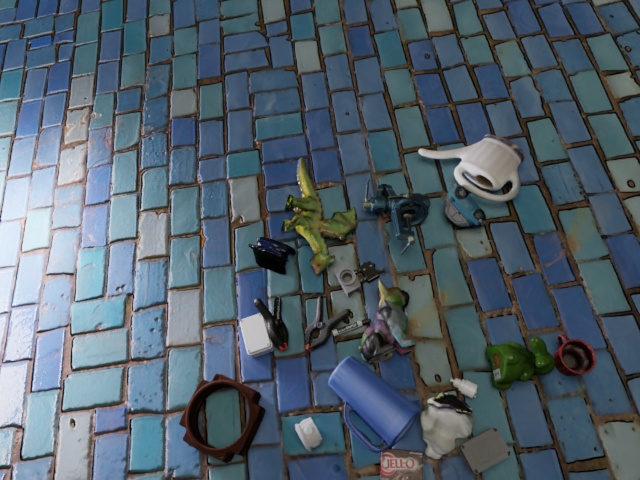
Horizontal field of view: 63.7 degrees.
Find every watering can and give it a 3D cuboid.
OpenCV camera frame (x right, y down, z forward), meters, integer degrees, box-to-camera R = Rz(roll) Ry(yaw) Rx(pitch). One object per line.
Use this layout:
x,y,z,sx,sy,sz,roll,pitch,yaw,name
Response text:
0.521,-0.267,1.710,0.351,0.102,0.227,38,73,21,watering can

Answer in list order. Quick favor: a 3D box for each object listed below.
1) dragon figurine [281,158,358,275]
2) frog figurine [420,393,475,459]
0.005,-0.086,1.702,0.242,0.120,0.419,14,63,-6,dragon figurine
0.335,0.499,1.373,0.137,0.124,0.158,7,101,1,frog figurine
